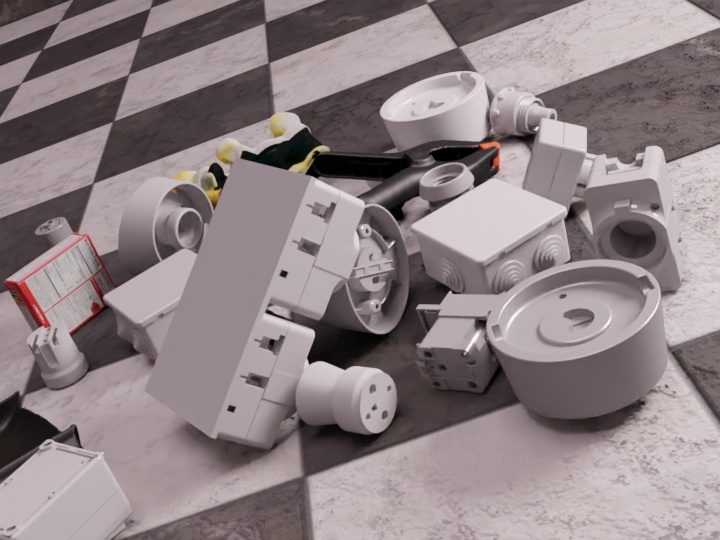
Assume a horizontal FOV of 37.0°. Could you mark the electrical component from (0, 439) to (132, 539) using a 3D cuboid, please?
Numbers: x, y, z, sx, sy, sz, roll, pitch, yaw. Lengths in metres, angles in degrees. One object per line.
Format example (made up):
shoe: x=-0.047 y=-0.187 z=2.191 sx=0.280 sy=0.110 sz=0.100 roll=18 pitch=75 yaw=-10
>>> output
electrical component: x=-0.200 y=0.160 z=0.714 sx=0.062 sy=0.061 sz=0.096 roll=3 pitch=36 yaw=40

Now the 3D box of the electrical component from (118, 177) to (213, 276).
electrical component: x=-0.188 y=-0.040 z=1.041 sx=0.064 sy=0.099 sz=0.099 roll=5 pitch=37 yaw=32

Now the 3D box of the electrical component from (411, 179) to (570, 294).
electrical component: x=0.102 y=-0.021 z=0.831 sx=0.100 sy=0.048 sz=0.100 roll=-30 pitch=34 yaw=-21

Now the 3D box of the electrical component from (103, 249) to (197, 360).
electrical component: x=-0.163 y=0.032 z=0.938 sx=0.100 sy=0.048 sz=0.100 roll=-33 pitch=29 yaw=-21

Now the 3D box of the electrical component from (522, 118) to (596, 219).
electrical component: x=0.177 y=-0.079 z=0.883 sx=0.077 sy=0.065 sz=0.047 roll=13 pitch=34 yaw=4

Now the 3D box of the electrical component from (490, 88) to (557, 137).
electrical component: x=0.161 y=-0.150 z=1.043 sx=0.062 sy=0.048 sz=0.048 roll=16 pitch=45 yaw=41

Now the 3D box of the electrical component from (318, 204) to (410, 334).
electrical component: x=0.000 y=0.000 z=0.824 sx=0.064 sy=0.099 sz=0.099 roll=-3 pitch=32 yaw=44

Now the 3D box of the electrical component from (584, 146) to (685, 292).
electrical component: x=0.192 y=-0.031 z=0.747 sx=0.050 sy=0.089 sz=0.055 roll=-8 pitch=30 yaw=25

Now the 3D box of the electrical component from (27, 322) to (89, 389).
electrical component: x=-0.264 y=0.074 z=0.938 sx=0.040 sy=0.046 sz=0.040 roll=-16 pitch=26 yaw=8

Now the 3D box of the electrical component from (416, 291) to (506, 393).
electrical component: x=0.074 y=0.050 z=0.739 sx=0.081 sy=0.042 sz=0.063 roll=-1 pitch=37 yaw=37

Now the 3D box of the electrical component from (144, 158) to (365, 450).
electrical component: x=-0.074 y=0.022 z=0.774 sx=0.105 sy=0.060 sz=0.186 roll=20 pitch=88 yaw=52

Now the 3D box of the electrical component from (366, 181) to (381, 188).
electrical component: x=0.036 y=-0.095 z=1.042 sx=0.061 sy=0.035 sz=0.035 roll=2 pitch=35 yaw=34

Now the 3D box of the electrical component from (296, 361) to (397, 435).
electrical component: x=-0.009 y=0.087 z=0.728 sx=0.055 sy=0.045 sz=0.045 roll=3 pitch=36 yaw=38

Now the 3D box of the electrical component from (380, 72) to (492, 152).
electrical component: x=0.080 y=-0.147 z=1.076 sx=0.108 sy=0.060 sz=0.108 roll=-17 pitch=27 yaw=9

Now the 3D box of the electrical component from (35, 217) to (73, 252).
electrical component: x=-0.312 y=-0.022 z=1.127 sx=0.044 sy=0.065 sz=0.044 roll=-17 pitch=27 yaw=9

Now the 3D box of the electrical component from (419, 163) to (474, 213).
electrical component: x=0.079 y=-0.057 z=0.917 sx=0.066 sy=0.055 sz=0.048 roll=-18 pitch=27 yaw=7

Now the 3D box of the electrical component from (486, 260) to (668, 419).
electrical component: x=0.139 y=0.048 z=0.673 sx=0.108 sy=0.060 sz=0.108 roll=-17 pitch=27 yaw=9
